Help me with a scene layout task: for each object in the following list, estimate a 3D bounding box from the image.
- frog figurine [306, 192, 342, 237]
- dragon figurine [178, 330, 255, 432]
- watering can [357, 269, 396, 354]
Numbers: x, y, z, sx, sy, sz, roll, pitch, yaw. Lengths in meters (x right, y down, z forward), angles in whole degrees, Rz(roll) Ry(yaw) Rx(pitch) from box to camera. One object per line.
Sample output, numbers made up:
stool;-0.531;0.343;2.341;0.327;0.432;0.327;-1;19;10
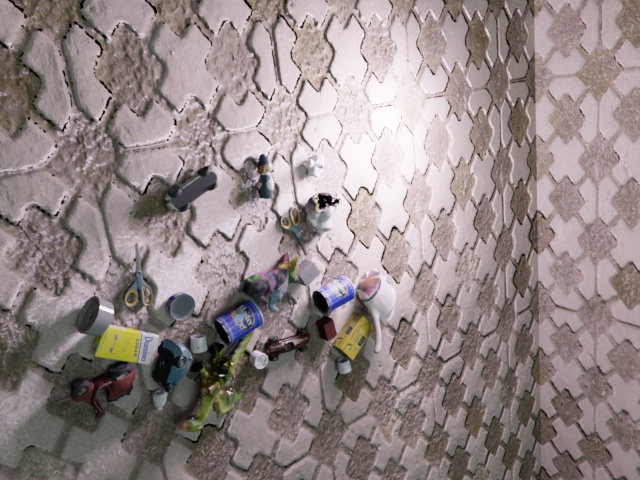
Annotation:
frog figurine;0.006;-0.098;1.943;0.123;0.155;0.140;33;54;17
dragon figurine;-0.327;0.488;1.774;0.123;0.237;0.417;21;46;31
watering can;0.238;0.272;2.136;0.103;0.356;0.221;-14;-49;38
